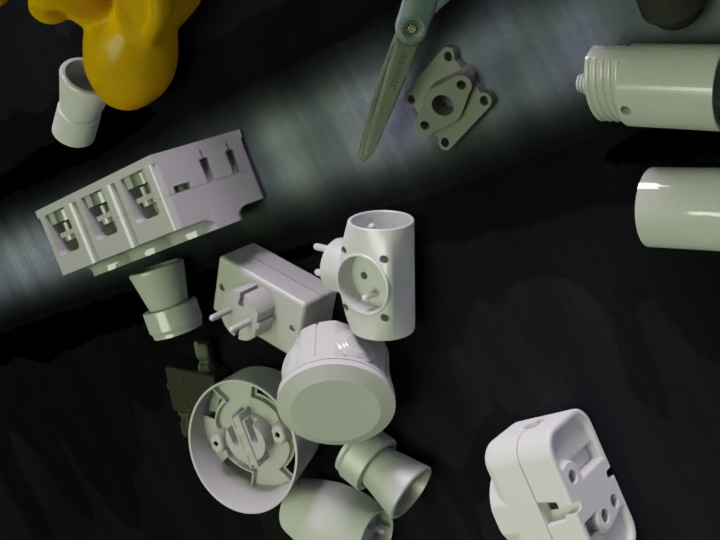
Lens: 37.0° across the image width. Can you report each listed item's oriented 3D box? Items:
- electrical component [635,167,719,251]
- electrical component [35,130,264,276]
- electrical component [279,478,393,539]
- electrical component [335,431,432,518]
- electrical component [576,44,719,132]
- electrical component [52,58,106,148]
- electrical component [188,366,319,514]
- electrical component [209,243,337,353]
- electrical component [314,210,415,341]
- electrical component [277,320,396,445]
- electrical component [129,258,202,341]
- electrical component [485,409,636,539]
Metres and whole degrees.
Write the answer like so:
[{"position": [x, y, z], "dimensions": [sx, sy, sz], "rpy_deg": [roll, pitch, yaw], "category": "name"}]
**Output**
[{"position": [0.189, -0.031, 0.554], "dimensions": [0.081, 0.043, 0.043], "rpy_deg": [5, 110, 38], "category": "electrical component"}, {"position": [-0.156, -0.044, 0.798], "dimensions": [0.150, 0.089, 0.061], "rpy_deg": [-17, 96, 42], "category": "electrical component"}, {"position": [-0.018, 0.206, 0.817], "dimensions": [0.077, 0.043, 0.079], "rpy_deg": [14, 116, 35], "category": "electrical component"}, {"position": [0.016, 0.142, 0.763], "dimensions": [0.055, 0.045, 0.045], "rpy_deg": [35, 126, 24], "category": "electrical component"}, {"position": [0.151, -0.096, 0.559], "dimensions": [0.081, 0.043, 0.043], "rpy_deg": [10, 113, 37], "category": "electrical component"}, {"position": [-0.222, -0.129, 0.852], "dimensions": [0.044, 0.044, 0.065], "rpy_deg": [45, 134, 16], "category": "electrical component"}, {"position": [-0.081, 0.126, 0.818], "dimensions": [0.099, 0.064, 0.099], "rpy_deg": [10, 114, 23], "category": "electrical component"}, {"position": [-0.074, 0.027, 0.770], "dimensions": [0.083, 0.076, 0.047], "rpy_deg": [28, 123, 28], "category": "electrical component"}, {"position": [0.000, 0.000, 0.720], "dimensions": [0.079, 0.044, 0.077], "rpy_deg": [13, 115, 35], "category": "electrical component"}, {"position": [-0.016, 0.078, 0.739], "dimensions": [0.080, 0.051, 0.080], "rpy_deg": [0, 130, 0], "category": "electrical component"}, {"position": [-0.153, 0.023, 0.854], "dimensions": [0.045, 0.045, 0.055], "rpy_deg": [-11, 101, 41], "category": "electrical component"}, {"position": [0.122, 0.141, 0.671], "dimensions": [0.059, 0.054, 0.095], "rpy_deg": [-22, 93, 42], "category": "electrical component"}]
